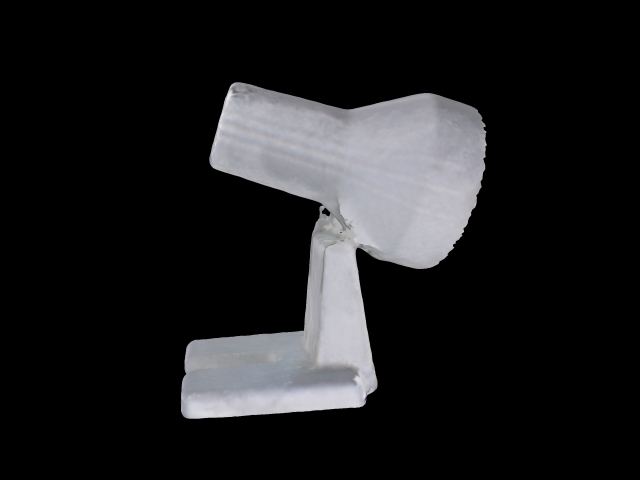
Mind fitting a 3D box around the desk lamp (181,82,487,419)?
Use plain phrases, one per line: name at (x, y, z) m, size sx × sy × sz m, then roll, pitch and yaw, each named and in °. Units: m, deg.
desk lamp at (0.004, 0.001, 0.400) m, size 0.203 × 0.213 × 0.117 m, roll -2°, pitch 11°, yaw -11°
